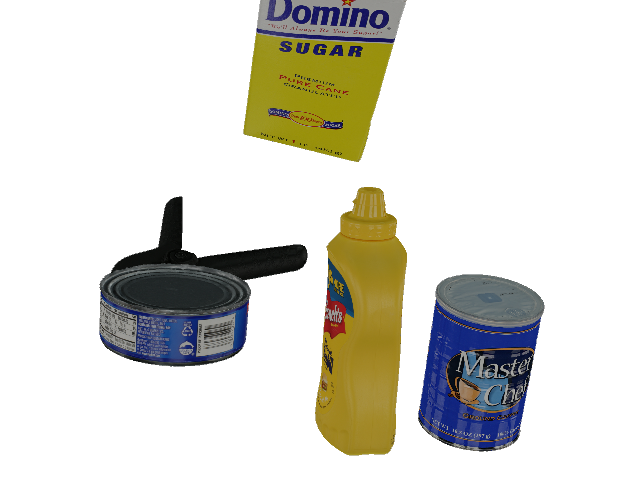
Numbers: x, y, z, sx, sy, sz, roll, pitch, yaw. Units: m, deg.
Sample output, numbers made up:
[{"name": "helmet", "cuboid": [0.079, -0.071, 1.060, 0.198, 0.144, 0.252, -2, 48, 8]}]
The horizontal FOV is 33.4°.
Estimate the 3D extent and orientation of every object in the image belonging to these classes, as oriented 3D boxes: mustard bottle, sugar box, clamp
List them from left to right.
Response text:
[{"name": "clamp", "cuboid": [-0.136, 0.023, 1.001, 0.165, 0.036, 0.209, 25, 36, 30]}, {"name": "sugar box", "cuboid": [0.001, -0.129, 0.731, 0.093, 0.048, 0.176, 13, -30, 0]}, {"name": "mustard bottle", "cuboid": [0.031, 0.055, 0.793, 0.058, 0.192, 0.096, 1, 16, -11]}]

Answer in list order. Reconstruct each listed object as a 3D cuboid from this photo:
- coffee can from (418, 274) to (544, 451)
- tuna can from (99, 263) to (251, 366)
[{"name": "coffee can", "cuboid": [0.154, 0.117, 1.034, 0.103, 0.140, 0.103, 5, 22, -2]}, {"name": "tuna can", "cuboid": [-0.084, 0.042, 0.612, 0.086, 0.034, 0.086, 5, 15, -1]}]
